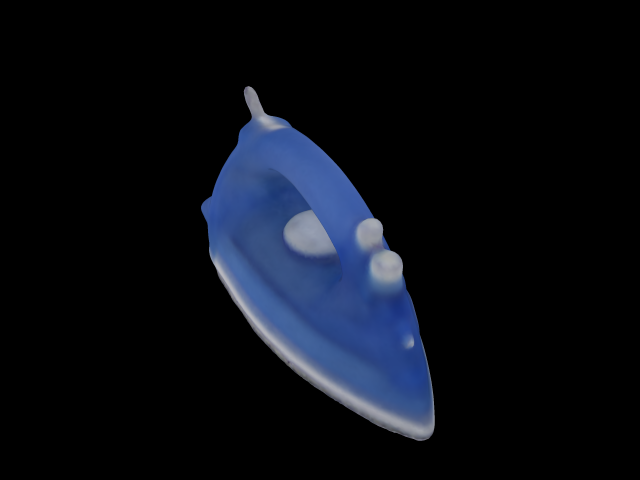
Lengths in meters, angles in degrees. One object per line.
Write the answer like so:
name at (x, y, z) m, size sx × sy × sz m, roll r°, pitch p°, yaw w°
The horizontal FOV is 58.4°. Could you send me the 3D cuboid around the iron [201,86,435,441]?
iron at (0.004, 0.001, 0.400) m, size 0.119 × 0.141 × 0.257 m, roll -22°, pitch 45°, yaw -23°
